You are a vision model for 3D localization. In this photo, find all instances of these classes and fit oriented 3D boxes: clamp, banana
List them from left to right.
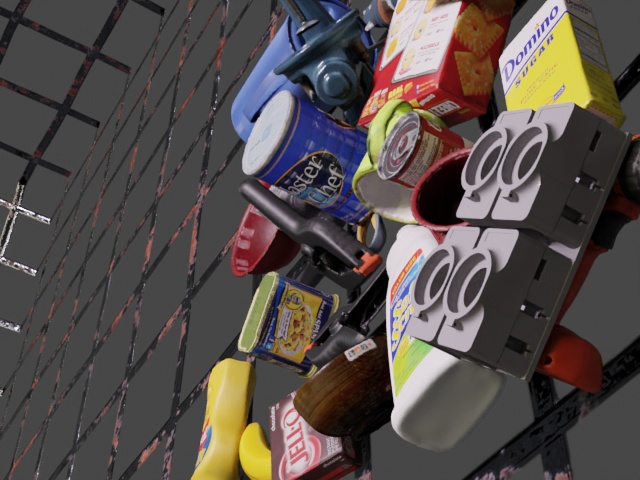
[{"bbox_3d":[-0.051,0.238,1.167,0.069,0.037,0.198,-42,15,-23],"label":"banana"},{"bbox_3d":[-0.008,0.001,1.188,0.036,0.164,0.210,-43,23,-19],"label":"clamp"},{"bbox_3d":[0.030,0.097,1.098,0.172,0.039,0.120,-50,5,44],"label":"clamp"}]

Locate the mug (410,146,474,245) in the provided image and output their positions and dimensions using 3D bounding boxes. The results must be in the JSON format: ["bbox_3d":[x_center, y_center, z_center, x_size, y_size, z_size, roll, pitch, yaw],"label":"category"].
[{"bbox_3d":[0.129,-0.009,0.881,0.093,0.081,0.117,1,51,39],"label":"mug"}]

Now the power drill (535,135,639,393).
[{"bbox_3d":[0.200,0.012,0.767,0.187,0.057,0.185,-65,17,-5],"label":"power drill"}]

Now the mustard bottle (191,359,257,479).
[{"bbox_3d":[-0.118,0.246,1.278,0.096,0.058,0.191,116,165,-53],"label":"mustard bottle"}]

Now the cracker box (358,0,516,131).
[{"bbox_3d":[0.136,-0.221,1.152,0.164,0.072,0.213,-18,51,62],"label":"cracker box"}]

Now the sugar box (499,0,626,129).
[{"bbox_3d":[0.205,-0.133,0.924,0.093,0.048,0.176,-50,27,35],"label":"sugar box"}]

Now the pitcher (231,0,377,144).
[{"bbox_3d":[-0.040,-0.214,1.482,0.243,0.149,0.145,-41,43,55],"label":"pitcher"}]

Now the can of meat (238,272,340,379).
[{"bbox_3d":[-0.036,0.095,1.210,0.058,0.083,0.102,-10,59,66],"label":"can of meat"}]

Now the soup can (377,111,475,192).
[{"bbox_3d":[0.114,-0.068,0.994,0.069,0.102,0.068,-51,25,35],"label":"soup can"}]

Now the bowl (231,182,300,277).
[{"bbox_3d":[-0.057,-0.016,1.420,0.162,0.055,0.162,-51,25,35],"label":"bowl"}]

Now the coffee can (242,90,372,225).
[{"bbox_3d":[-0.002,-0.091,1.198,0.103,0.140,0.103,-49,26,34],"label":"coffee can"}]

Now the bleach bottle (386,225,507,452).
[{"bbox_3d":[0.095,0.067,0.954,0.103,0.068,0.251,-55,21,24],"label":"bleach bottle"}]

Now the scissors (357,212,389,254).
[{"bbox_3d":[0.064,-0.062,1.232,0.096,0.016,0.201,-51,25,31],"label":"scissors"}]

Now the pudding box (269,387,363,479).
[{"bbox_3d":[-0.006,0.194,1.060,0.090,0.039,0.113,-34,31,21],"label":"pudding box"}]
